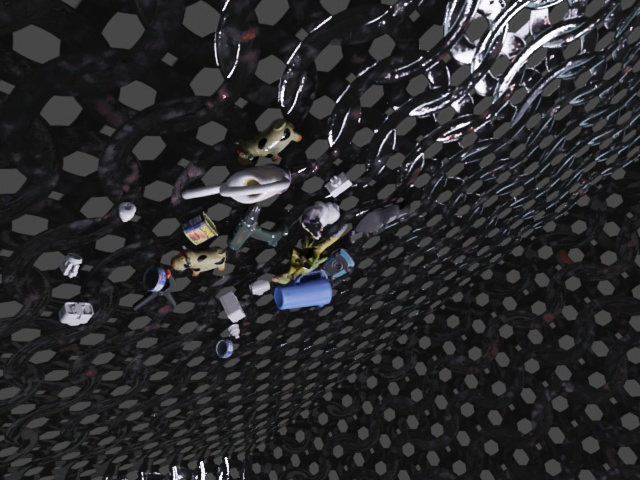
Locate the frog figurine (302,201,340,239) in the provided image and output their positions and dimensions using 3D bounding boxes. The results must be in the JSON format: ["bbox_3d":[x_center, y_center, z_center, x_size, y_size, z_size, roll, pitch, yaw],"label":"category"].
[{"bbox_3d":[0.006,-0.099,1.965,0.162,0.123,0.134,-55,153,-33],"label":"frog figurine"}]

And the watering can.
[{"bbox_3d":[-0.235,-0.170,1.587,0.347,0.103,0.227,-1,-165,27],"label":"watering can"}]

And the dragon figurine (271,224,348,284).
[{"bbox_3d":[-0.034,0.071,2.179,0.409,0.123,0.241,-32,166,5],"label":"dragon figurine"}]
